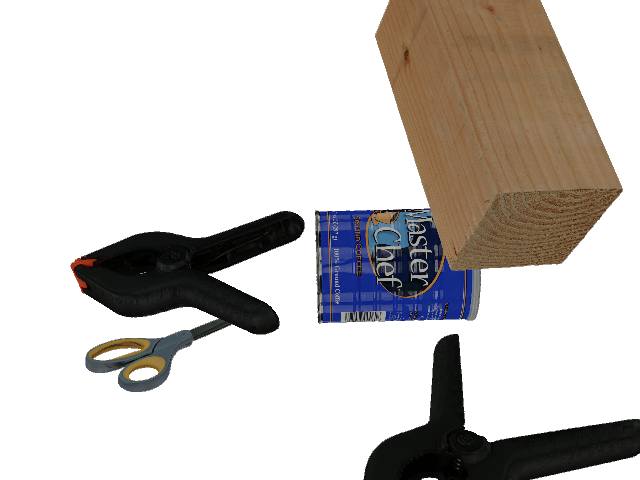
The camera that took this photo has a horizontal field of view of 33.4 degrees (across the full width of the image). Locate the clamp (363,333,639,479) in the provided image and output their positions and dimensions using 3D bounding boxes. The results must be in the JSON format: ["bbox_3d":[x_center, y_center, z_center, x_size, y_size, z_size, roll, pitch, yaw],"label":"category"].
[{"bbox_3d":[0.089,0.137,0.699,0.209,0.036,0.165,-26,39,-34],"label":"clamp"}]

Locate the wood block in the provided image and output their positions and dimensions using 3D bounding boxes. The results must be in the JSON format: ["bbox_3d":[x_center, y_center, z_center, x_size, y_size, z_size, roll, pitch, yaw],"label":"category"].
[{"bbox_3d":[0.114,-0.092,0.730,0.090,0.206,0.091,-3,-32,-19],"label":"wood block"}]

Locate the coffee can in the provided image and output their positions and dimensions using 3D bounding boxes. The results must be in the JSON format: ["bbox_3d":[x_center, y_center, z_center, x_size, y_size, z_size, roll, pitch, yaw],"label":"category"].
[{"bbox_3d":[0.066,0.022,0.957,0.140,0.103,0.103,-1,0,0],"label":"coffee can"}]

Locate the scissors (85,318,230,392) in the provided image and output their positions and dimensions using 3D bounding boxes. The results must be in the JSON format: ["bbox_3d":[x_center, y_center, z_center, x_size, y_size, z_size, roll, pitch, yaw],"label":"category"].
[{"bbox_3d":[-0.144,0.115,1.119,0.201,0.016,0.096,-10,31,-27],"label":"scissors"}]

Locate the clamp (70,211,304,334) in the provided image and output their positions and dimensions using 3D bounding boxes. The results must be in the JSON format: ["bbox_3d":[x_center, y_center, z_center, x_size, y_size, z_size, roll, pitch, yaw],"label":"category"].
[{"bbox_3d":[-0.093,0.017,0.780,0.172,0.039,0.120,6,35,18],"label":"clamp"}]
